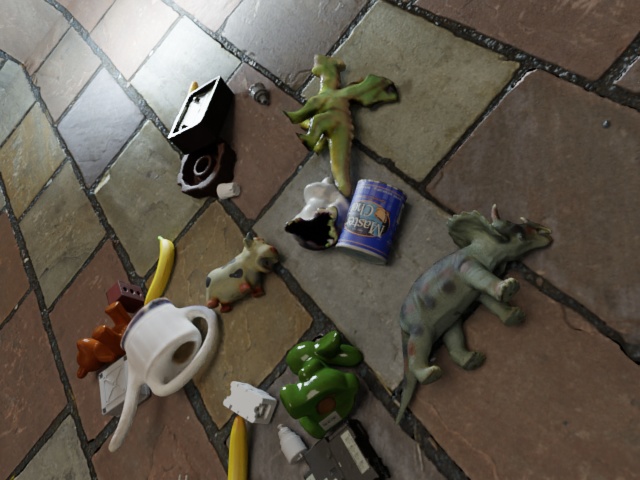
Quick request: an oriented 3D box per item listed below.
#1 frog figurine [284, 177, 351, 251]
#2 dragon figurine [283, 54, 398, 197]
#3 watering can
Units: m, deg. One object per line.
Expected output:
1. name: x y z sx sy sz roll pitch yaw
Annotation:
1. frog figurine: 0.003 -0.055 1.097 0.136 0.122 0.163 -39 17 24
2. dragon figurine: 0.062 -0.287 1.153 0.242 0.120 0.418 -36 54 6
3. watering can: -0.382 0.275 1.166 0.350 0.102 0.227 -47 50 -12
